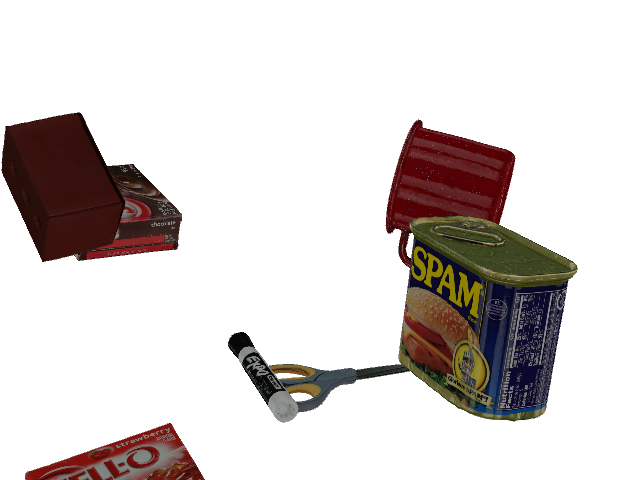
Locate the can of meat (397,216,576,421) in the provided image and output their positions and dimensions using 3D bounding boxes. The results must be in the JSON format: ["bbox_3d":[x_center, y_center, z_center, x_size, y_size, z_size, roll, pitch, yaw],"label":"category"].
[{"bbox_3d":[0.087,0.041,0.585,0.057,0.084,0.102,-3,19,-26],"label":"can of meat"}]

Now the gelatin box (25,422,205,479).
[{"bbox_3d":[-0.110,0.142,0.587,0.089,0.030,0.073,-16,28,-20],"label":"gelatin box"}]

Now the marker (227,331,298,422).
[{"bbox_3d":[-0.047,0.103,0.828,0.020,0.020,0.121,0,21,-23],"label":"marker"}]

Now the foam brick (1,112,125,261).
[{"bbox_3d":[-0.169,-0.035,0.696,0.051,0.078,0.053,-17,-27,-30],"label":"foam brick"}]

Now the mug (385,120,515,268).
[{"bbox_3d":[0.100,-0.028,0.833,0.081,0.117,0.093,16,-10,12],"label":"mug"}]

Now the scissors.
[{"bbox_3d":[0.026,0.163,1.205,0.201,0.016,0.096,1,24,-8],"label":"scissors"}]

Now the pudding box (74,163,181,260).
[{"bbox_3d":[-0.182,-0.026,0.909,0.089,0.039,0.114,-6,27,-32],"label":"pudding box"}]
